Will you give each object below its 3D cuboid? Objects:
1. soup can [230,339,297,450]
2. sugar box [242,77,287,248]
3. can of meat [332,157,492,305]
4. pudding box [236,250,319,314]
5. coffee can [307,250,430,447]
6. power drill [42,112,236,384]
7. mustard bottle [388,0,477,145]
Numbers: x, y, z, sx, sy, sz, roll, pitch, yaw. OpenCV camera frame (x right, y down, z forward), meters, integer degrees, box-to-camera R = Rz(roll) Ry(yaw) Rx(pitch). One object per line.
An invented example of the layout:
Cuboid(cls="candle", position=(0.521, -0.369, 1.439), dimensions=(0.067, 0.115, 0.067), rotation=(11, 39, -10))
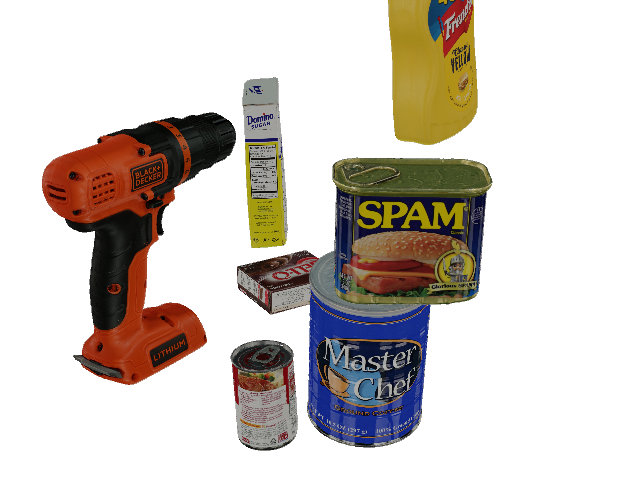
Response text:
Cuboid(cls="soup can", position=(-0.061, 0.169, 1.170), dimensions=(0.068, 0.102, 0.068), rotation=(-2, 23, 1))
Cuboid(cls="sugar box", position=(-0.065, -0.089, 1.228), dimensions=(0.048, 0.176, 0.093), rotation=(-5, 26, 0))
Cuboid(cls="can of meat", position=(0.058, -0.006, 0.703), dimensions=(0.102, 0.084, 0.057), rotation=(1, 24, -1))
Cuboid(cls="pudding box", position=(-0.041, 0.054, 1.410), dimensions=(0.113, 0.039, 0.090), rotation=(-15, 27, -29))
Cuboid(cls="coffee can", position=(0.040, 0.089, 0.911), dimensions=(0.103, 0.140, 0.103), rotation=(1, 30, -1))
Cuboid(cls="power drill", position=(-0.129, 0.002, 0.821), dimensions=(0.057, 0.188, 0.184), rotation=(14, 26, 34))
Cuboid(cls="mustard bottle", position=(0.090, -0.180, 0.853), dimensions=(0.058, 0.191, 0.096), rotation=(15, 36, 32))
